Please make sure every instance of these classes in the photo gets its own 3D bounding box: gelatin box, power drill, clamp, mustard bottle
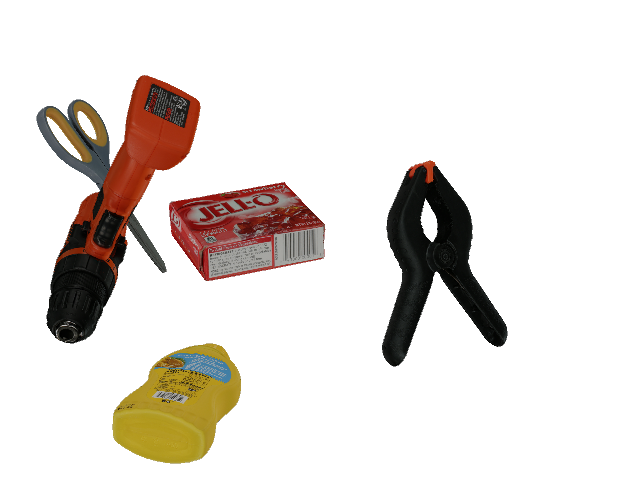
[{"bbox_3d":[-0.051,-0.008,0.730,0.089,0.030,0.073,-10,30,-21],"label":"gelatin box"},{"bbox_3d":[-0.166,-0.028,0.871,0.057,0.188,0.184,24,31,-18],"label":"power drill"},{"bbox_3d":[0.088,0.022,0.896,0.120,0.171,0.039,-17,0,-33],"label":"clamp"},{"bbox_3d":[-0.134,0.155,1.097,0.096,0.058,0.191,8,21,11],"label":"mustard bottle"}]

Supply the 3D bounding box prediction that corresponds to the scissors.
[{"bbox_3d":[-0.211,-0.065,1.093,0.016,0.201,0.096,-27,27,28],"label":"scissors"}]
